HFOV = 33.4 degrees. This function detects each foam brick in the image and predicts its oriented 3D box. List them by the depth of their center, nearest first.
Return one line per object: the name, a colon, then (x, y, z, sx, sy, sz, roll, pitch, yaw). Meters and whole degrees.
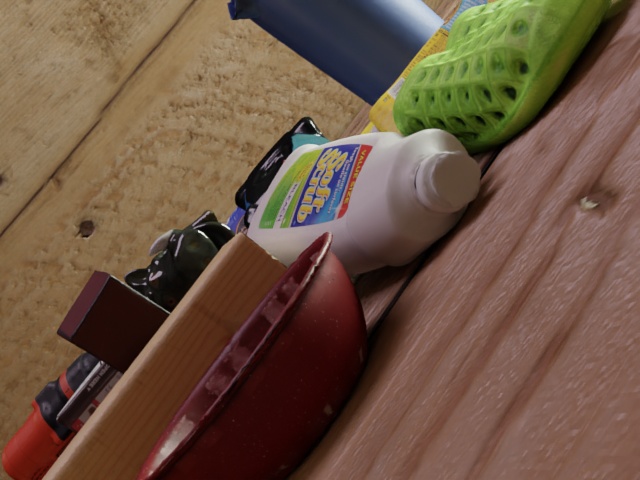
foam brick: (-0.129, 0.063, 0.723, 0.051, 0.078, 0.053, -59, 21, -12)

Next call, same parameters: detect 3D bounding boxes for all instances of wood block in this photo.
wood block: (-0.082, 0.107, 0.657, 0.206, 0.091, 0.090, -53, 6, -13)

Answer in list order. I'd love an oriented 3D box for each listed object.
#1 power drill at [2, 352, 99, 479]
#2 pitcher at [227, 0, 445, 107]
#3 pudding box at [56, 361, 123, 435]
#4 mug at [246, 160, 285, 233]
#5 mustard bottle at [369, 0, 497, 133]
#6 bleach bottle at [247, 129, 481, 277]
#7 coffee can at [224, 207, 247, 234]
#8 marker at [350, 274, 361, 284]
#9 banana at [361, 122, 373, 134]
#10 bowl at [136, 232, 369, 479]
power drill: (-0.174, 0.145, 0.968, 0.185, 0.057, 0.187, -46, -27, 16)
pitcher: (0.041, -0.230, 1.086, 0.149, 0.243, 0.145, -51, 4, 20)
pudding box: (-0.153, 0.107, 0.812, 0.090, 0.039, 0.113, -51, 2, -6)
mug: (-0.005, 0.001, 0.828, 0.081, 0.093, 0.117, -57, 38, 10)
mustard bottle: (0.120, -0.154, 0.851, 0.192, 0.058, 0.096, -51, 16, 11)
bleach bottle: (0.030, -0.027, 0.653, 0.102, 0.068, 0.251, -60, 15, -15)
coffee can: (-0.055, -0.004, 1.195, 0.140, 0.103, 0.102, -51, 4, 16)
marker: (0.045, -0.015, 0.785, 0.121, 0.020, 0.020, -55, 5, -32)
banana: (0.069, -0.113, 1.253, 0.198, 0.037, 0.070, -53, 21, 3)
bowl: (-0.024, 0.075, 0.543, 0.162, 0.055, 0.162, -52, 4, 5)
